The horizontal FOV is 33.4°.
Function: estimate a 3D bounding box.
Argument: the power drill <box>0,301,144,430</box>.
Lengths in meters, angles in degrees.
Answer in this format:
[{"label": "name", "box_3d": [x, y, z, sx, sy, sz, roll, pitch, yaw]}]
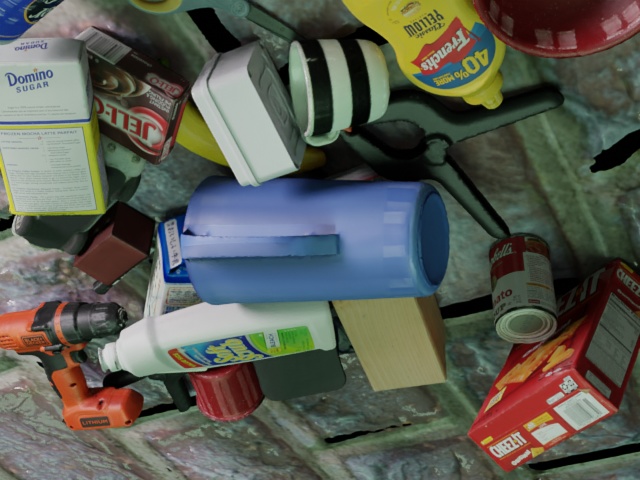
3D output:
[{"label": "power drill", "box_3d": [-0.291, 0.153, 1.326, 0.185, 0.057, 0.187, -7, 126, 23]}]

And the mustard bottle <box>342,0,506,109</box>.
[{"label": "mustard bottle", "box_3d": [0.105, -0.179, 0.922, 0.096, 0.058, 0.191, -26, 132, 25]}]

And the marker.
[{"label": "marker", "box_3d": [-0.226, 0.031, 1.228, 0.020, 0.020, 0.121, 29, 134, -27]}]

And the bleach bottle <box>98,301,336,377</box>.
[{"label": "bleach bottle", "box_3d": [-0.112, 0.104, 1.159, 0.251, 0.068, 0.102, -14, 150, -2]}]

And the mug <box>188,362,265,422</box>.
[{"label": "mug", "box_3d": [-0.109, 0.160, 1.329, 0.117, 0.093, 0.081, -26, 135, -12]}]

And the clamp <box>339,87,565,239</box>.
[{"label": "clamp", "box_3d": [0.119, -0.099, 1.021, 0.210, 0.036, 0.165, 20, 119, -7]}]

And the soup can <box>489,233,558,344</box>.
[{"label": "soup can", "box_3d": [0.219, 0.053, 1.154, 0.068, 0.102, 0.068, 2, 140, 2]}]

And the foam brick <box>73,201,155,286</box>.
[{"label": "foam brick", "box_3d": [-0.225, 0.004, 1.171, 0.051, 0.053, 0.078, 32, 131, -29]}]

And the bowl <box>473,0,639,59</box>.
[{"label": "bowl", "box_3d": [0.202, -0.225, 0.861, 0.162, 0.055, 0.162, 2, 140, 2]}]

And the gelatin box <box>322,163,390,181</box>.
[{"label": "gelatin box", "box_3d": [0.056, -0.046, 1.106, 0.089, 0.030, 0.073, -20, 133, 25]}]

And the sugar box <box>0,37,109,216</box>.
[{"label": "sugar box", "box_3d": [-0.250, -0.101, 0.976, 0.093, 0.048, 0.176, -1, 131, -3]}]

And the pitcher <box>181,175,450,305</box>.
[{"label": "pitcher", "box_3d": [-0.007, 0.001, 1.036, 0.243, 0.149, 0.145, -1, 137, 25]}]

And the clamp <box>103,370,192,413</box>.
[{"label": "clamp", "box_3d": [-0.217, 0.162, 1.370, 0.120, 0.039, 0.172, 7, 137, -9]}]

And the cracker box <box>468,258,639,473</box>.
[{"label": "cracker box", "box_3d": [0.265, 0.133, 1.159, 0.072, 0.213, 0.164, 43, 131, -4]}]

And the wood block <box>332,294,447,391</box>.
[{"label": "wood block", "box_3d": [0.077, 0.074, 1.201, 0.091, 0.090, 0.206, -9, 138, 15]}]

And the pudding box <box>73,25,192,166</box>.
[{"label": "pudding box", "box_3d": [-0.180, -0.133, 0.986, 0.113, 0.039, 0.090, 32, 137, 6]}]

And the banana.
[{"label": "banana", "box_3d": [-0.089, -0.103, 1.044, 0.197, 0.037, 0.070, 27, 135, -25]}]

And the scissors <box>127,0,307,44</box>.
[{"label": "scissors", "box_3d": [-0.091, -0.200, 0.938, 0.096, 0.016, 0.201, -32, 130, 20]}]

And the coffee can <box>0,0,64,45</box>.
[{"label": "coffee can", "box_3d": [-0.233, -0.234, 0.849, 0.141, 0.103, 0.102, -27, 131, 31]}]
